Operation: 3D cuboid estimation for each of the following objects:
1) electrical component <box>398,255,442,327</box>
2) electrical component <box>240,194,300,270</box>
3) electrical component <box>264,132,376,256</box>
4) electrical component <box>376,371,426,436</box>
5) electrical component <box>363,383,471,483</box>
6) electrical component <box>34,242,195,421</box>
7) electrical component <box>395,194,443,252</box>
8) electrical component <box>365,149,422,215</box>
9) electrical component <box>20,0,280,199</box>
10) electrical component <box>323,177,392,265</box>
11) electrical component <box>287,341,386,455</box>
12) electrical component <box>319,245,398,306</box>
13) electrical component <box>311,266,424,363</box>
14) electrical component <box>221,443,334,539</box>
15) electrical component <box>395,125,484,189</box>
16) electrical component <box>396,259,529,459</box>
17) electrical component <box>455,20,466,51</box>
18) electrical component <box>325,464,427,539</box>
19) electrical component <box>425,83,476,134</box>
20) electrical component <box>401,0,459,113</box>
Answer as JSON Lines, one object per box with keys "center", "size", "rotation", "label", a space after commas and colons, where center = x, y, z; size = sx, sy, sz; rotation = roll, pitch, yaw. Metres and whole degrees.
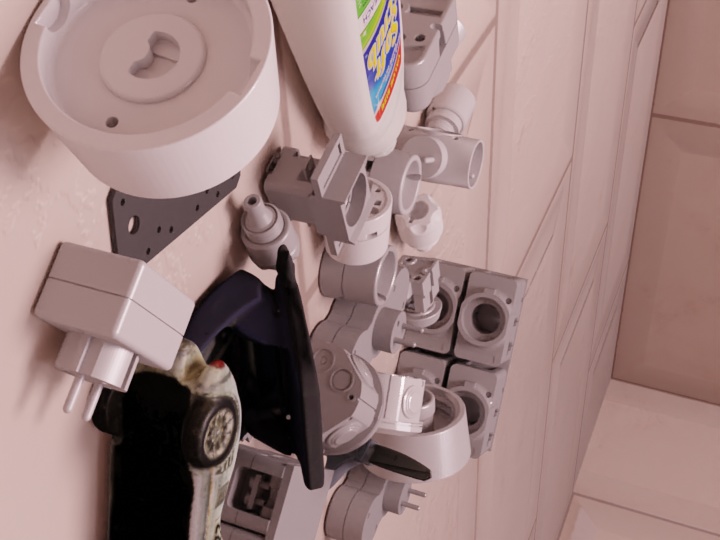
{"center": [0.054, 0.022, 1.037], "size": [0.066, 0.048, 0.055], "rotation": [-53, 143, -49], "label": "electrical component"}
{"center": [-0.061, -0.027, 0.692], "size": [0.061, 0.035, 0.035], "rotation": [70, 38, -55], "label": "electrical component"}
{"center": [-0.028, -0.052, 0.723], "size": [0.081, 0.064, 0.042], "rotation": [77, 30, -53], "label": "electrical component"}
{"center": [0.018, 0.115, 0.945], "size": [0.080, 0.080, 0.051], "rotation": [23, 75, -71], "label": "electrical component"}
{"center": [0.052, 0.147, 1.026], "size": [0.108, 0.108, 0.060], "rotation": [-45, 138, -57], "label": "electrical component"}
{"center": [-0.126, 0.036, 0.529], "size": [0.065, 0.047, 0.076], "rotation": [54, 52, -66], "label": "electrical component"}
{"center": [0.057, -0.040, 1.005], "size": [0.062, 0.043, 0.043], "rotation": [73, 36, -59], "label": "electrical component"}
{"center": [0.020, -0.073, 0.870], "size": [0.055, 0.047, 0.055], "rotation": [13, 90, -71], "label": "electrical component"}
{"center": [-0.087, -0.083, 0.476], "size": [0.060, 0.108, 0.108], "rotation": [77, 31, -64], "label": "electrical component"}
{"center": [-0.003, -0.037, 0.822], "size": [0.047, 0.055, 0.055], "rotation": [89, 23, -44], "label": "electrical component"}
{"center": [-0.025, 0.096, 0.810], "size": [0.051, 0.080, 0.080], "rotation": [46, 59, -61], "label": "electrical component"}
{"center": [0.000, 0.000, 0.864], "size": [0.055, 0.047, 0.055], "rotation": [13, 90, -71], "label": "electrical component"}
{"center": [0.016, 0.048, 0.900], "size": [0.138, 0.074, 0.052], "rotation": [-56, 153, -46], "label": "electrical component"}
{"center": [-0.080, 0.202, 0.751], "size": [0.089, 0.062, 0.150], "rotation": [37, 68, -70], "label": "electrical component"}
{"center": [0.059, -0.097, 0.919], "size": [0.079, 0.077, 0.044], "rotation": [-19, 121, -68], "label": "electrical component"}
{"center": [0.098, 0.090, 1.114], "size": [0.060, 0.105, 0.186], "rotation": [-5, 107, -70], "label": "electrical component"}
{"center": [0.058, -0.184, 0.918], "size": [0.065, 0.044, 0.044], "rotation": [-65, 158, -19], "label": "electrical component"}
{"center": [0.027, 0.215, 1.045], "size": [0.138, 0.074, 0.052], "rotation": [-52, 149, -51], "label": "electrical component"}
{"center": [0.080, -0.140, 1.008], "size": [0.040, 0.040, 0.078], "rotation": [78, 32, -52], "label": "electrical component"}
{"center": [0.041, -0.174, 0.854], "size": [0.059, 0.054, 0.095], "rotation": [77, 32, -52], "label": "electrical component"}
